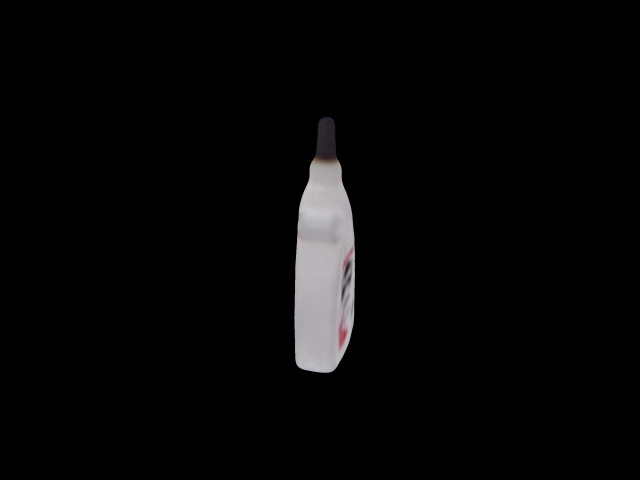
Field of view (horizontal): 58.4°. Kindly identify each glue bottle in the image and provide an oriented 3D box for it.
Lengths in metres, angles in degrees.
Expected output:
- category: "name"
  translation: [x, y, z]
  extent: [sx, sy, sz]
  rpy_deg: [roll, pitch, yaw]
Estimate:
- category: "glue bottle"
  translation: [0.004, 0.001, 0.400]
  extent: [0.037, 0.173, 0.078]
  rpy_deg: [4, 24, 10]
